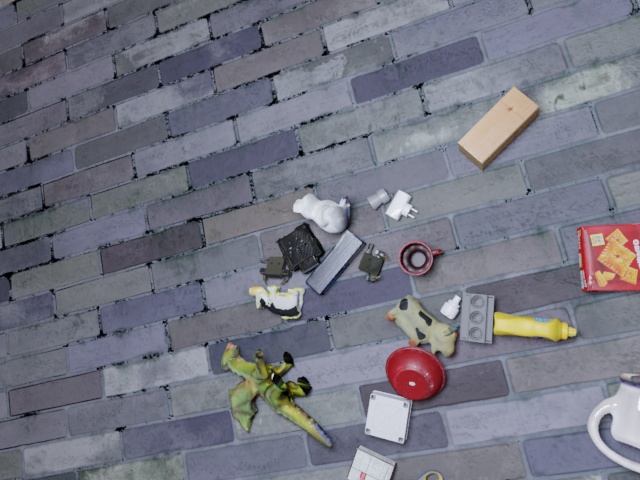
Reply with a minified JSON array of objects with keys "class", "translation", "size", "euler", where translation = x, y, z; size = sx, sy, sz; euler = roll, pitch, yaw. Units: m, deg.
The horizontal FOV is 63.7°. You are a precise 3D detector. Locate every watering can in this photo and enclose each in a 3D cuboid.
[{"class":"watering can","translation":[0.804,0.432,1.170],"size":[0.348,0.103,0.225],"euler":[11,84,20]}]

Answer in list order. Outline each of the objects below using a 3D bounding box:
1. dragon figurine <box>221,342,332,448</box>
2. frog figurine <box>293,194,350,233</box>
[{"class":"dragon figurine","translation":[-0.158,0.462,1.489],"size":[0.239,0.122,0.415],"euler":[-44,69,25]},{"class":"frog figurine","translation":[0.005,-0.075,1.484],"size":[0.159,0.139,0.121],"euler":[-6,110,-2]}]
